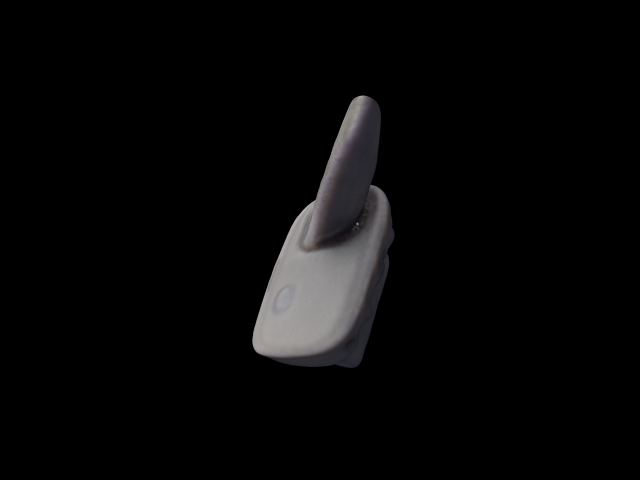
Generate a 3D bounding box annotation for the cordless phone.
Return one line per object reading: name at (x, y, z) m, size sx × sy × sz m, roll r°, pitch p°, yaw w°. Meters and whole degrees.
cordless phone at (0.004, 0.001, 0.400) m, size 0.094 × 0.185 × 0.147 m, roll 11°, pitch 60°, yaw 7°
